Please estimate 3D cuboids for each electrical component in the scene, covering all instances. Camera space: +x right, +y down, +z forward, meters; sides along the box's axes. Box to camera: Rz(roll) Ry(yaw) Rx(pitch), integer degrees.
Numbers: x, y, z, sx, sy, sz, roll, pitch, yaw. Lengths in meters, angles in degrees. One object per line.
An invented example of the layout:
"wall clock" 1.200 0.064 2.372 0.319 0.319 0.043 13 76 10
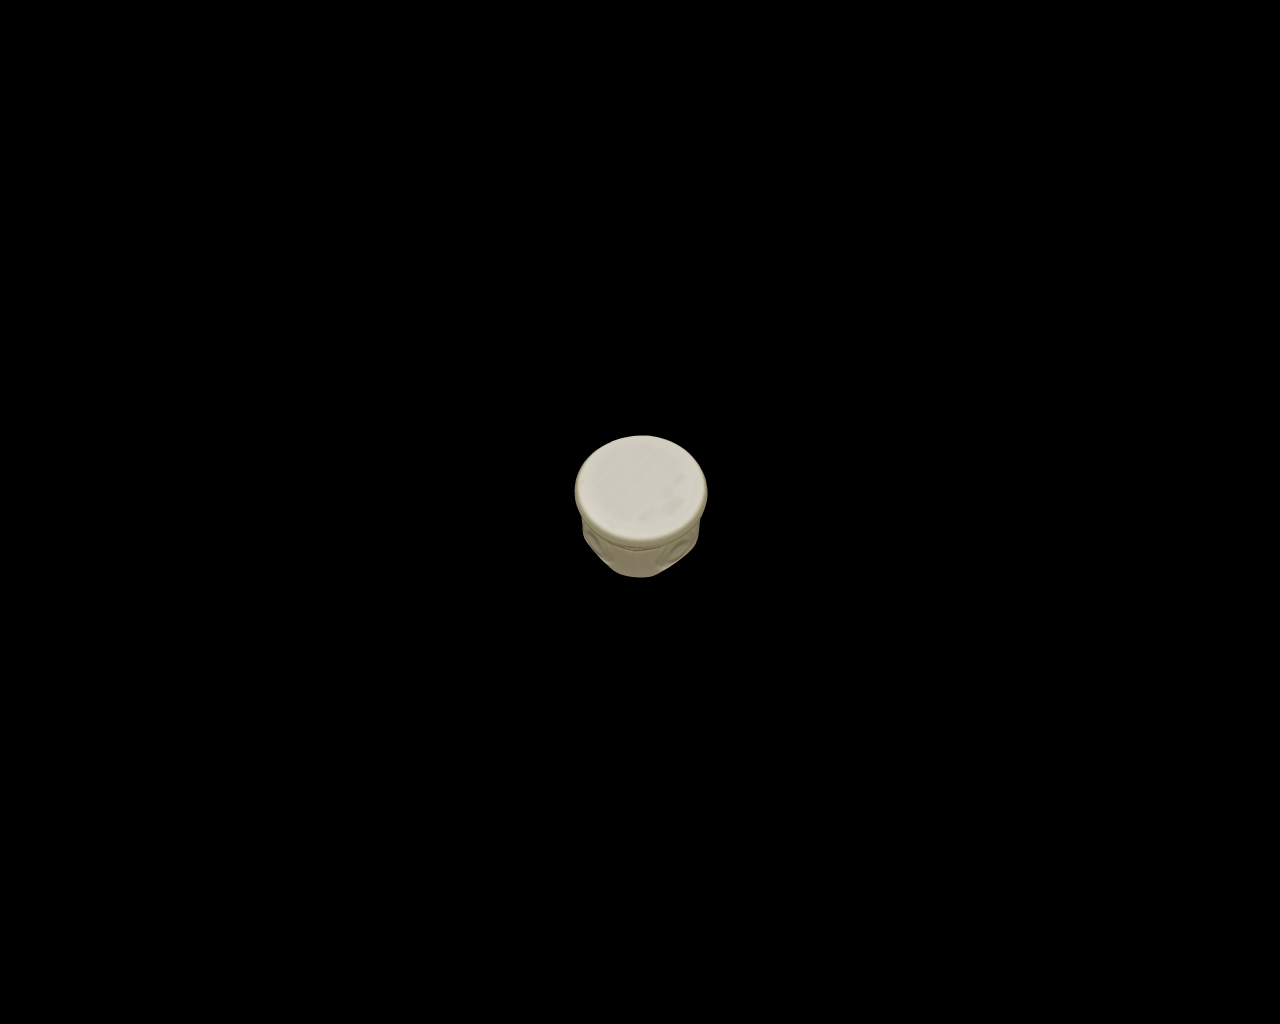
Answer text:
"electrical component" 0.001 -0.003 0.650 0.080 0.080 0.050 0 -34 0
